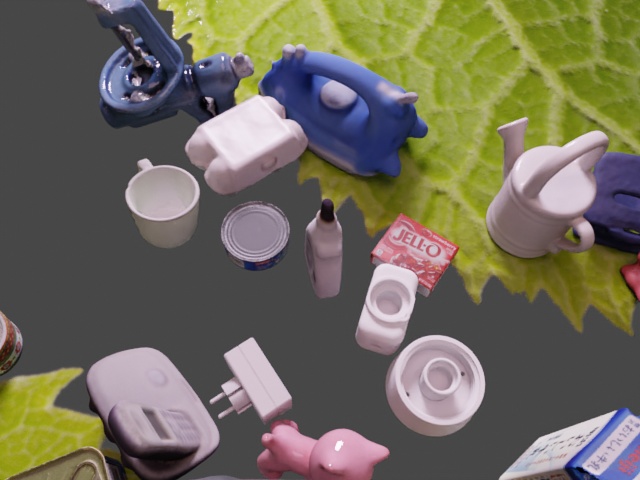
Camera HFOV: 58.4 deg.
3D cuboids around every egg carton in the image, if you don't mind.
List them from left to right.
[{"bbox_3d":[-0.097,-0.126,0.769,0.150,0.069,0.107,-34,70,-17],"label":"egg carton"}]

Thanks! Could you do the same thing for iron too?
[{"bbox_3d":[0.019,-0.196,0.768,0.258,0.141,0.119,29,66,12],"label":"iron"}]

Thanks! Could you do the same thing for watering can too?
[{"bbox_3d":[0.268,-0.068,0.685,0.172,0.194,0.101,40,69,16],"label":"watering can"}]

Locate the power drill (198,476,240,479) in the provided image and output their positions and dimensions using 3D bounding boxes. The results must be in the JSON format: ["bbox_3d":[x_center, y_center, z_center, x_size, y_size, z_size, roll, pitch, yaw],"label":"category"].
[{"bbox_3d":[-0.069,0.251,0.505,0.229,0.208,0.075,-1,63,-2],"label":"power drill"}]

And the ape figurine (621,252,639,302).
[{"bbox_3d":[0.420,0.043,0.692,0.076,0.092,0.078,23,65,10],"label":"ape figurine"}]

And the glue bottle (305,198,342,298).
[{"bbox_3d":[0.006,0.002,0.651,0.037,0.173,0.078,-10,64,-7],"label":"glue bottle"}]

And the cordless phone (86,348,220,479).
[{"bbox_3d":[-0.175,0.161,0.559,0.094,0.185,0.147,-38,71,-18],"label":"cordless phone"}]

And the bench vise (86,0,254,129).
[{"bbox_3d":[-0.199,-0.239,0.737,0.207,0.220,0.121,-25,67,-13],"label":"bench vise"}]

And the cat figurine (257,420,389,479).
[{"bbox_3d":[0.000,0.219,0.575,0.127,0.118,0.067,16,64,6],"label":"cat figurine"}]

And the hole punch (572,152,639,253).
[{"bbox_3d":[0.394,-0.047,0.737,0.108,0.091,0.101,15,64,5],"label":"hole punch"}]
